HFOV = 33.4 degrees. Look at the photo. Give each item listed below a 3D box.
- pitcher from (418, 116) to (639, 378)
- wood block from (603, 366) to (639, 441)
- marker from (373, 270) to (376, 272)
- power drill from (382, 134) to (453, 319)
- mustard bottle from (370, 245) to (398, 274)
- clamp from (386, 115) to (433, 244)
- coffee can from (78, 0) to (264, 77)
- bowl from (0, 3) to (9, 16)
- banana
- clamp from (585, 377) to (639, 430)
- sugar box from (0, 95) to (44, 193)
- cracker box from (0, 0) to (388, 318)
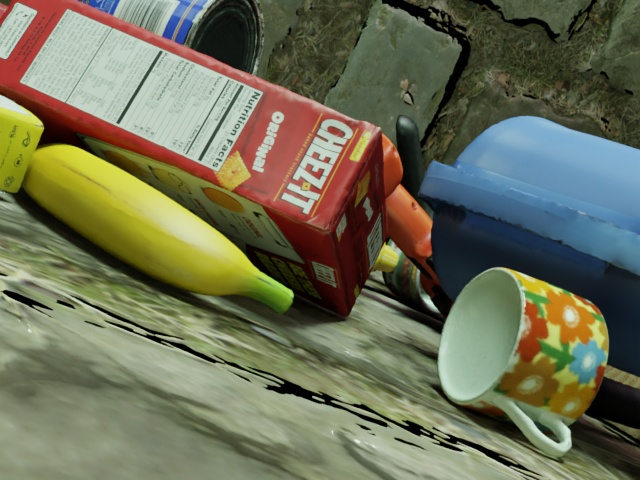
[{"bbox_3d":[0.176,0.013,0.588,0.149,0.145,0.243,-29,28,-24],"label":"pitcher"},{"bbox_3d":[0.292,0.117,0.767,0.205,0.090,0.091,22,4,-37],"label":"wood block"},{"bbox_3d":[0.005,0.007,1.058,0.121,0.020,0.020,23,4,-22],"label":"marker"},{"bbox_3d":[0.081,0.006,0.812,0.187,0.057,0.184,51,0,-20],"label":"power drill"},{"bbox_3d":[-0.019,-0.016,0.897,0.191,0.058,0.096,24,-10,-19],"label":"mustard bottle"},{"bbox_3d":[0.074,-0.004,1.025,0.210,0.165,0.036,53,35,-17],"label":"clamp"},{"bbox_3d":[-0.124,-0.141,0.730,0.140,0.103,0.102,22,3,21],"label":"coffee can"},{"bbox_3d":[-0.295,-0.166,0.902,0.162,0.055,0.162,7,-9,1],"label":"bowl"},{"bbox_3d":[-0.102,-0.013,0.526,0.198,0.037,0.069,28,-14,35],"label":"banana"},{"bbox_3d":[0.142,0.085,0.647,0.120,0.039,0.171,19,5,23],"label":"clamp"},{"bbox_3d":[-0.214,-0.066,0.469,0.093,0.048,0.176,25,7,25],"label":"sugar box"},{"bbox_3d":[-0.069,-0.047,0.611,0.214,0.072,0.164,24,-14,12],"label":"cracker box"}]
